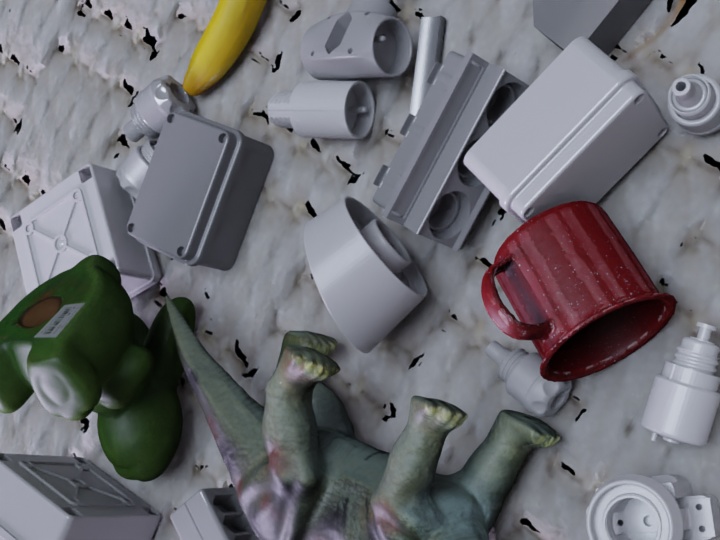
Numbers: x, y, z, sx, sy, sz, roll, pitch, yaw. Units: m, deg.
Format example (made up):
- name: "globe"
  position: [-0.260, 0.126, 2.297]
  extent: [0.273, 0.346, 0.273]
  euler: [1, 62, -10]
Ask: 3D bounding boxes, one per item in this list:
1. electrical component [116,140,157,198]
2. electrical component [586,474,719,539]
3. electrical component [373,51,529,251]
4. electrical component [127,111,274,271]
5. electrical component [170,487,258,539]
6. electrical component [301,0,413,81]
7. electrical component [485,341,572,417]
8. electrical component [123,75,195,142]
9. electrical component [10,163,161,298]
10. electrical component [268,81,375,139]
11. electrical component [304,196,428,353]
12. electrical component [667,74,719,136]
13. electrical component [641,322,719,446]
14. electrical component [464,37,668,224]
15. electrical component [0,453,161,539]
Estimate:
- name: "electrical component"
  position: [-0.172, -0.090, 0.907]
  extent: [0.062, 0.043, 0.043]
  euler: [-46, 62, 16]
- name: "electrical component"
  position: [0.171, 0.152, 0.647]
  extent: [0.078, 0.057, 0.058]
  euler: [-12, 76, 30]
- name: "electrical component"
  position: [0.064, -0.084, 0.743]
  extent: [0.063, 0.079, 0.121]
  euler: [37, 102, 46]
- name: "electrical component"
  position: [-0.130, -0.064, 0.868]
  extent: [0.078, 0.057, 0.113]
  euler: [23, 95, 32]
- name: "electrical component"
  position: [-0.113, 0.221, 0.817]
  extent: [0.076, 0.047, 0.083]
  euler: [-42, 64, 19]
- name: "electrical component"
  position: [0.004, -0.181, 0.810]
  extent: [0.077, 0.043, 0.079]
  euler: [8, 68, 45]
- name: "electrical component"
  position: [0.109, 0.068, 0.713]
  extent: [0.061, 0.035, 0.035]
  euler: [39, 103, 33]
- name: "electrical component"
  position: [-0.175, -0.133, 0.915]
  extent: [0.062, 0.043, 0.043]
  euler: [-34, 66, 24]
- name: "electrical component"
  position: [-0.238, -0.019, 0.928]
  extent: [0.109, 0.056, 0.108]
  euler: [-29, 68, 25]
- name: "electrical component"
  position: [-0.034, -0.123, 0.826]
  extent: [0.081, 0.043, 0.043]
  euler: [6, 85, 32]
- name: "electrical component"
  position: [0.000, 0.000, 0.756]
  extent: [0.064, 0.099, 0.099]
  euler: [-39, 64, 14]
- name: "electrical component"
  position: [0.206, -0.105, 0.664]
  extent: [0.035, 0.061, 0.035]
  euler: [-5, 80, 31]
- name: "electrical component"
  position: [0.199, 0.070, 0.653]
  extent: [0.040, 0.040, 0.078]
  euler: [18, 92, 33]
- name: "electrical component"
  position: [0.134, -0.081, 0.691]
  extent: [0.113, 0.078, 0.057]
  euler: [-46, 60, 11]
- name: "electrical component"
  position: [-0.237, 0.195, 0.862]
  extent: [0.109, 0.109, 0.056]
  euler: [26, 93, 32]
